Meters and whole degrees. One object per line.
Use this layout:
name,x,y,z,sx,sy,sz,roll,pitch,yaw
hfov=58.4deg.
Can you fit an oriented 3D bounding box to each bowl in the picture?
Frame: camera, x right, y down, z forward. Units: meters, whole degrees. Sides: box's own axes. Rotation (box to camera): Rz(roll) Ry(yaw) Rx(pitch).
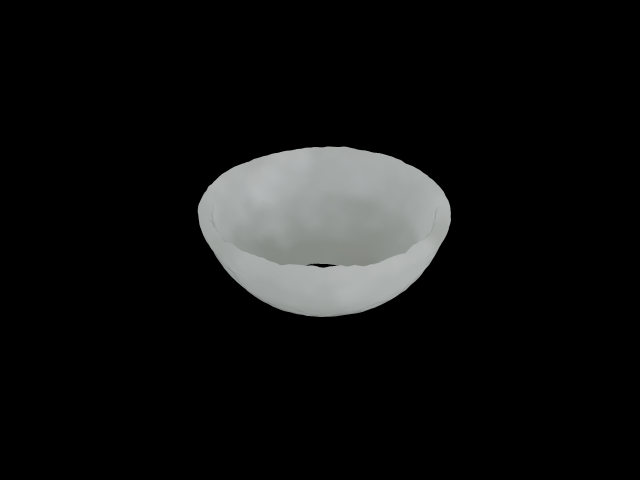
bowl,0.004,0.001,0.400,0.167,0.075,0.167,0,34,0
